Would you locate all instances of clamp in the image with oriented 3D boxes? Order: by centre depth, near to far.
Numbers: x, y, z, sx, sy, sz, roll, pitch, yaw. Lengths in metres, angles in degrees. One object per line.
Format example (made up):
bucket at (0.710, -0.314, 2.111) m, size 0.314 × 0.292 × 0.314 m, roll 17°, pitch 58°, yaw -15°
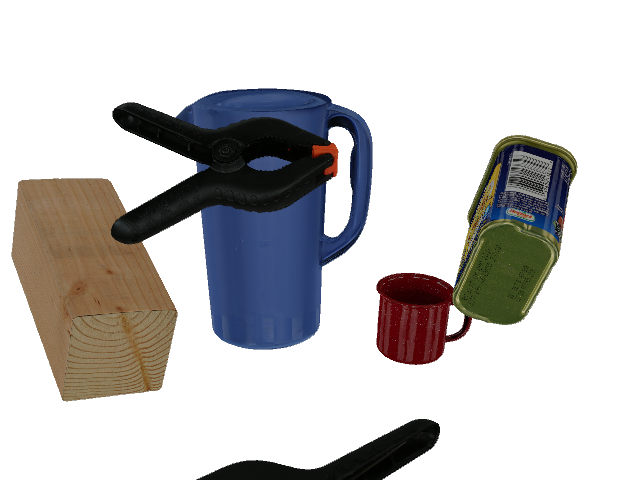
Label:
clamp at (-0.009, 0.173, 0.702) m, size 0.210 × 0.036 × 0.164 m, roll 0°, pitch 28°, yaw 7°
clamp at (-0.076, -0.062, 0.784) m, size 0.171 × 0.120 × 0.039 m, roll -10°, pitch -26°, yaw -11°

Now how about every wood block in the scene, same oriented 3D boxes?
wood block at (-0.207, 0.036, 0.950) m, size 0.090 × 0.091 × 0.206 m, roll -3°, pitch 35°, yaw -29°

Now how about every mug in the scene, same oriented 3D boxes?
mug at (0.121, 0.094, 1.264) m, size 0.117 × 0.081 × 0.093 m, roll 0°, pitch 23°, yaw -8°

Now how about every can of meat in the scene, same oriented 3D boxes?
can of meat at (0.129, -0.004, 0.714) m, size 0.057 × 0.084 × 0.102 m, roll 18°, pitch -42°, yaw 3°

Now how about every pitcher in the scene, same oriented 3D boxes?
pitcher at (-0.044, -0.023, 1.031) m, size 0.144 × 0.243 × 0.149 m, roll -13°, pitch 21°, yaw -35°
